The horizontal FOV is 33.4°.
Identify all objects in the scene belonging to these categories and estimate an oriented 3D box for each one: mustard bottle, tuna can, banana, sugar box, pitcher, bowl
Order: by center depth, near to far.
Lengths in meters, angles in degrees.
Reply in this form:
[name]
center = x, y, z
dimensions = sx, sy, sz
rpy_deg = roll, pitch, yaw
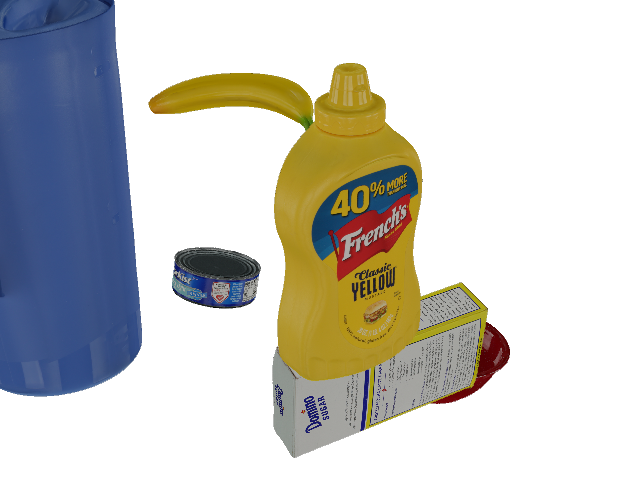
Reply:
[mustard bottle]
center = 0.018, -0.013, 0.642
dimensions = 0.096, 0.192, 0.058
rpy_deg = -19, 34, -29
[pitcher]
center = -0.185, -0.025, 0.659
dimensions = 0.149, 0.243, 0.145
rpy_deg = -10, 25, -14
[sugar box]
center = 0.047, 0.103, 0.862
dimensions = 0.176, 0.093, 0.048
rpy_deg = -15, 41, -22
[tuna can]
center = -0.104, 0.036, 1.056
dimensions = 0.086, 0.034, 0.086
rpy_deg = 9, 17, -3
[bowl]
center = 0.117, 0.126, 1.134
dimensions = 0.162, 0.055, 0.162
rpy_deg = 5, 24, -3
[banana]
center = -0.089, -0.156, 1.163
dimensions = 0.198, 0.037, 0.069
rpy_deg = 9, 43, 18
